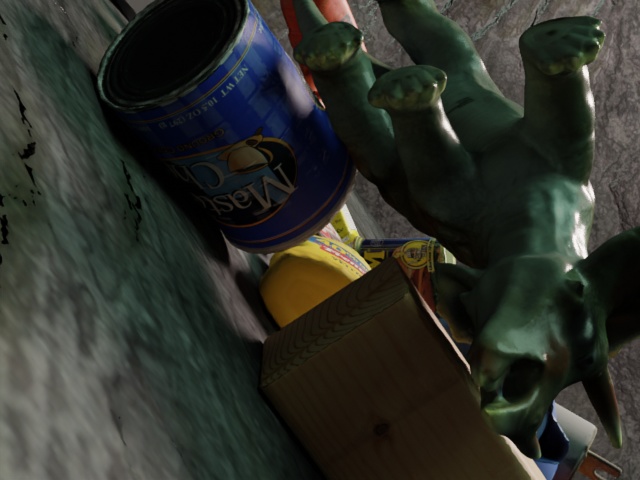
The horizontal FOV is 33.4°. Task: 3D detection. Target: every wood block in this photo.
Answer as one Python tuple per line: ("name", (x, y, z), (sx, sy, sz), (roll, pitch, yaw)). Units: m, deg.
("wood block", (0.064, 0.124, 0.580), (0.206, 0.091, 0.090), (55, 6, -10))

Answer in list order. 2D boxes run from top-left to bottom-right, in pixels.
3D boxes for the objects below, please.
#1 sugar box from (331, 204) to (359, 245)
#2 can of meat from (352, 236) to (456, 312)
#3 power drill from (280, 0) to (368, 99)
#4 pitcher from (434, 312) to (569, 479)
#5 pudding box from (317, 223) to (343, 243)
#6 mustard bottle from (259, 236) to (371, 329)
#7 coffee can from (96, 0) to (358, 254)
("sugar box", (-0.012, -0.075, 1.224), (0.176, 0.048, 0.093), (64, 5, 6))
("can of meat", (0.074, 0.048, 0.938), (0.057, 0.084, 0.102), (45, 46, -67))
("power drill", (-0.031, -0.112, 0.805), (0.187, 0.057, 0.184), (-64, 146, -33))
("pitcher", (0.128, 0.149, 0.892), (0.242, 0.145, 0.149), (53, 21, -63))
("pudding box", (-0.006, 0.001, 0.965), (0.090, 0.039, 0.113), (58, 6, 21))
("mustard bottle", (0.008, 0.036, 0.757), (0.096, 0.058, 0.191), (35, 6, -3))
("coffee can", (-0.053, -0.072, 0.649), (0.140, 0.103, 0.103), (51, 7, -42))
